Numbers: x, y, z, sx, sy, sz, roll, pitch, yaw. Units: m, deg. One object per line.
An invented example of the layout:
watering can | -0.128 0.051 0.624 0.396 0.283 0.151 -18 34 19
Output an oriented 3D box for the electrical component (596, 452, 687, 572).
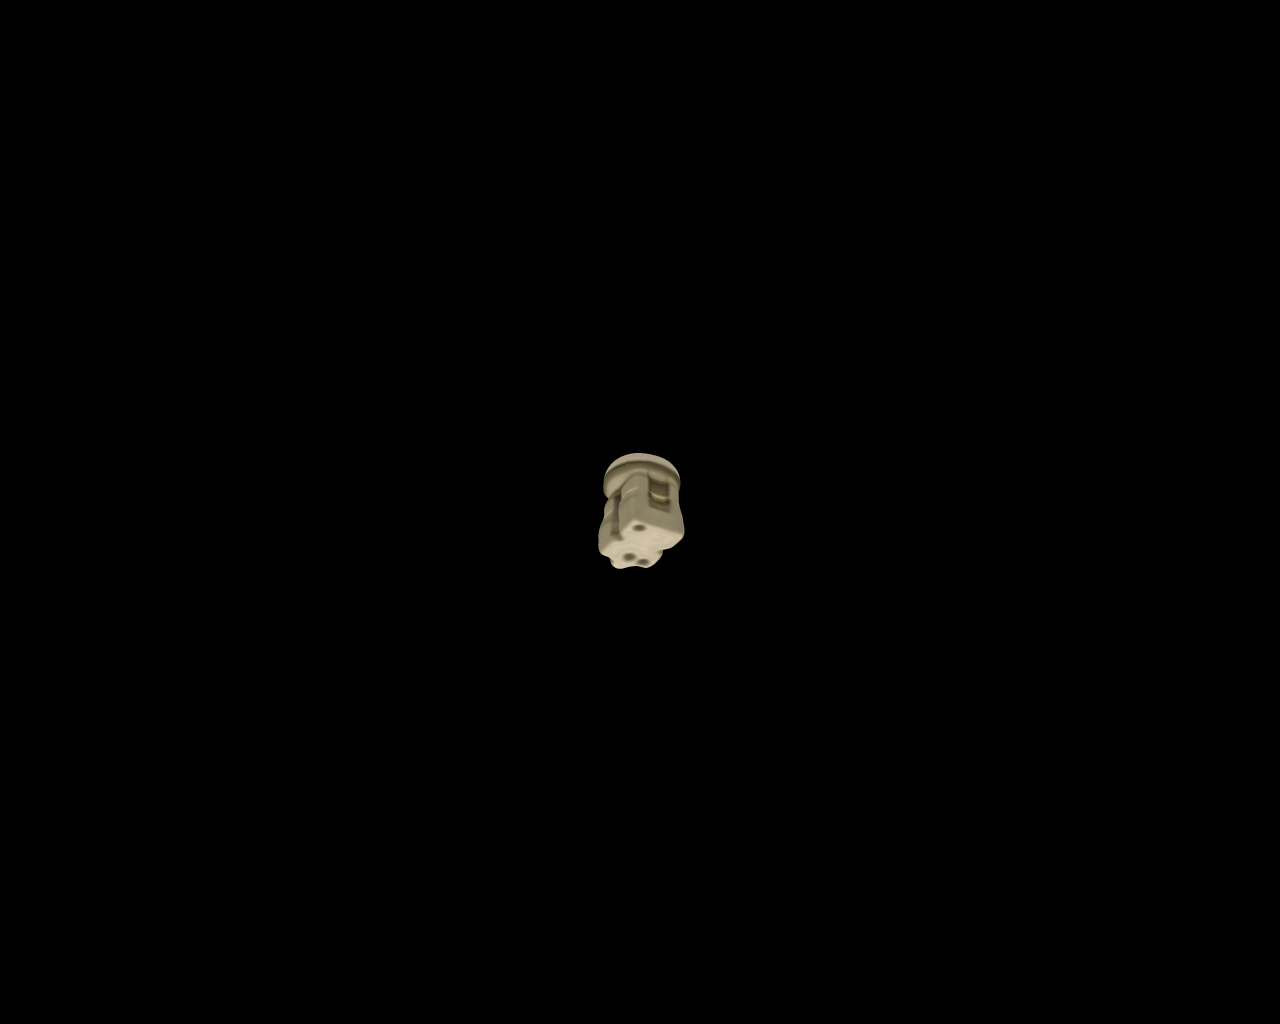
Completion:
electrical component | 0.001 -0.003 0.650 0.048 0.055 0.066 20 -40 -25
